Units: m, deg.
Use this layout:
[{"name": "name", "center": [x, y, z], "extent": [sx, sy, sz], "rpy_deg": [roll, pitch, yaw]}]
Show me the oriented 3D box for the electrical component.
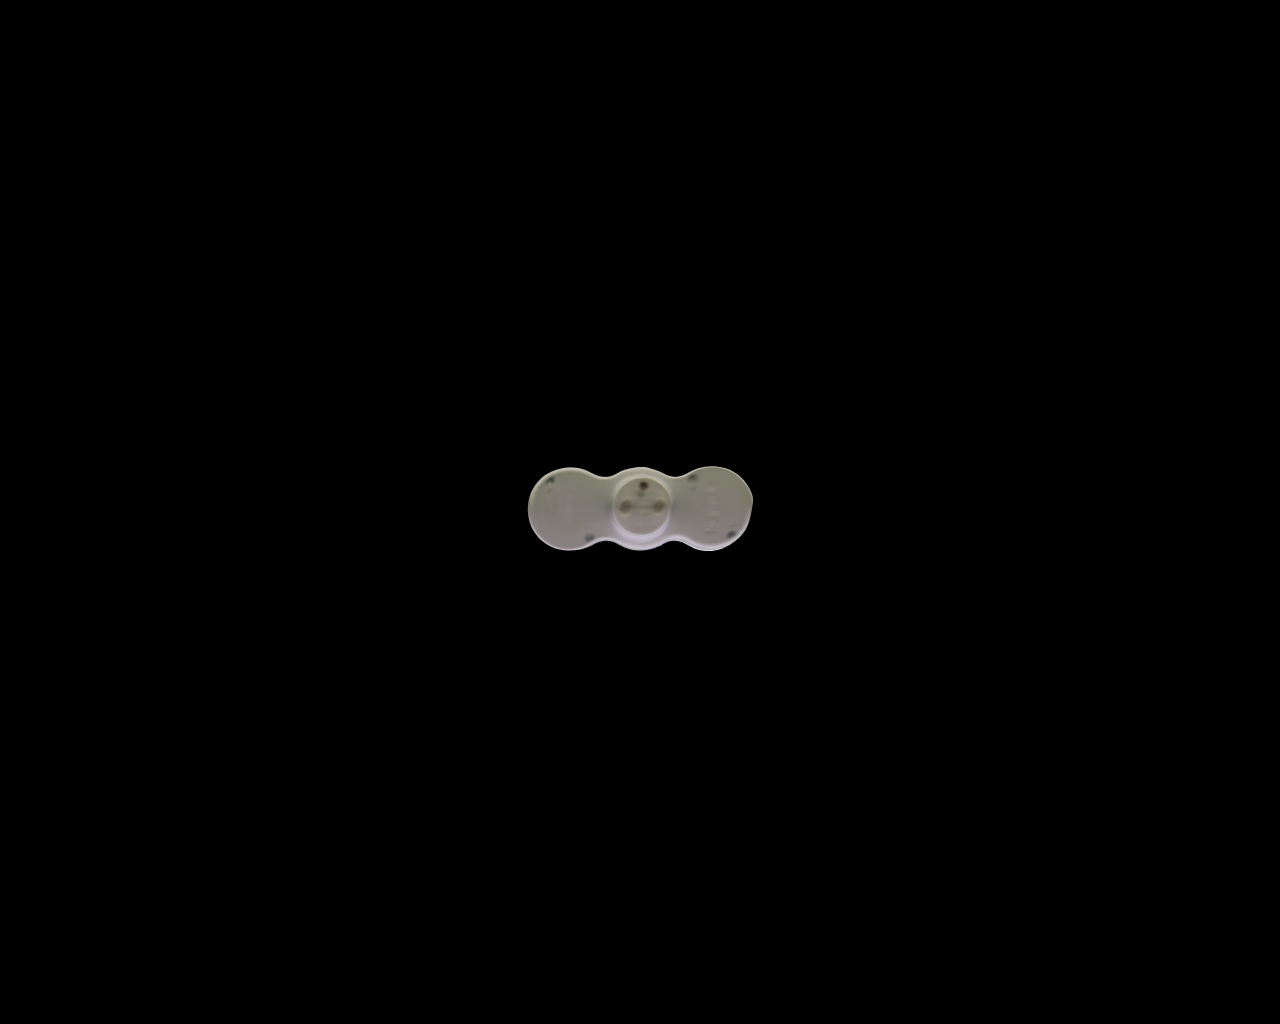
[{"name": "electrical component", "center": [0.001, -0.003, 0.650], "extent": [0.138, 0.052, 0.073], "rpy_deg": [0, -4, -2]}]
